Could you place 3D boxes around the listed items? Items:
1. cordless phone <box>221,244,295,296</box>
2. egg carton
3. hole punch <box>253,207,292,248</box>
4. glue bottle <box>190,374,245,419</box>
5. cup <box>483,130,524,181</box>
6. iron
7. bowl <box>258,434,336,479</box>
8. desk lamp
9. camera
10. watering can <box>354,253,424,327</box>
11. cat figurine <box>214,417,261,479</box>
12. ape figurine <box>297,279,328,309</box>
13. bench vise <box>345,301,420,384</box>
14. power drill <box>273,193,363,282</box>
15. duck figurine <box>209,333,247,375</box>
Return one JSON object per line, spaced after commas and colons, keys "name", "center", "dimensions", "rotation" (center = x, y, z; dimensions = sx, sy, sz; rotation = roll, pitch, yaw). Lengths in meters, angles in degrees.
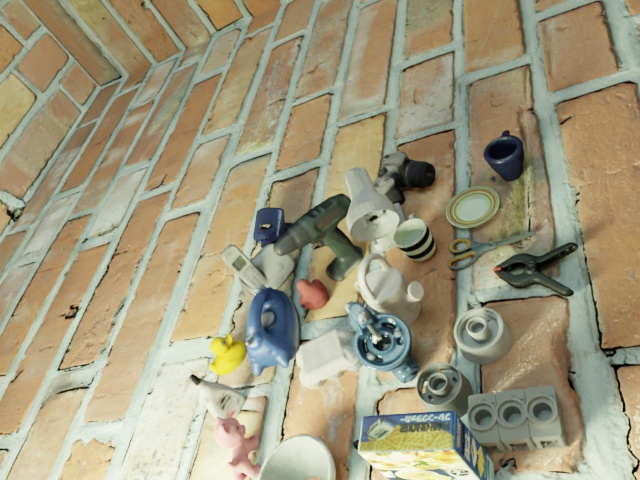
{"name": "cordless phone", "center": [-0.167, 0.056, 1.521], "dimensions": [0.093, 0.186, 0.148], "rotation": [23, 68, 47]}
{"name": "egg carton", "center": [0.018, 0.263, 1.274], "dimensions": [0.150, 0.070, 0.107], "rotation": [-29, 40, 10]}
{"name": "hole punch", "center": [-0.141, -0.034, 1.664], "dimensions": [0.108, 0.091, 0.101], "rotation": [-1, 51, 36]}
{"name": "glue bottle", "center": [-0.241, 0.351, 1.299], "dimensions": [0.037, 0.174, 0.078], "rotation": [4, 54, 39]}
{"name": "cup", "center": [0.453, -0.199, 1.382], "dimensions": [0.091, 0.095, 0.118], "rotation": [-7, 48, 32]}
{"name": "iron", "center": [-0.131, 0.192, 1.396], "dimensions": [0.118, 0.142, 0.258], "rotation": [-21, 42, 19]}
{"name": "bowl", "center": [-0.033, 0.469, 1.107], "dimensions": [0.167, 0.075, 0.167], "rotation": [-20, 42, 20]}
{"name": "desk lamp", "center": [0.132, -0.065, 1.395], "dimensions": [0.118, 0.214, 0.203], "rotation": [-26, 41, 14]}
{"name": "camera", "center": [0.224, -0.172, 1.520], "dimensions": [0.136, 0.101, 0.143], "rotation": [12, 59, 43]}
{"name": "watering can", "center": [0.145, 0.103, 1.236], "dimensions": [0.172, 0.195, 0.101], "rotation": [-12, 45, 27]}
{"name": "cat figurine", "center": [-0.185, 0.436, 1.219], "dimensions": [0.067, 0.118, 0.127], "rotation": [-28, 40, 12]}
{"name": "ape figurine", "center": [-0.026, 0.127, 1.421], "dimensions": [0.078, 0.092, 0.076], "rotation": [-43, 40, -7]}
{"name": "bench vise", "center": [0.093, 0.186, 1.174], "dimensions": [0.206, 0.220, 0.121], "rotation": [19, 65, 46]}
{"name": "power drill", "center": [0.013, 0.005, 1.419], "dimensions": [0.230, 0.209, 0.075], "rotation": [-48, 40, -12]}
{"name": "duck figurine", "center": [-0.245, 0.281, 1.438], "dimensions": [0.105, 0.086, 0.077], "rotation": [-48, 40, -13]}
